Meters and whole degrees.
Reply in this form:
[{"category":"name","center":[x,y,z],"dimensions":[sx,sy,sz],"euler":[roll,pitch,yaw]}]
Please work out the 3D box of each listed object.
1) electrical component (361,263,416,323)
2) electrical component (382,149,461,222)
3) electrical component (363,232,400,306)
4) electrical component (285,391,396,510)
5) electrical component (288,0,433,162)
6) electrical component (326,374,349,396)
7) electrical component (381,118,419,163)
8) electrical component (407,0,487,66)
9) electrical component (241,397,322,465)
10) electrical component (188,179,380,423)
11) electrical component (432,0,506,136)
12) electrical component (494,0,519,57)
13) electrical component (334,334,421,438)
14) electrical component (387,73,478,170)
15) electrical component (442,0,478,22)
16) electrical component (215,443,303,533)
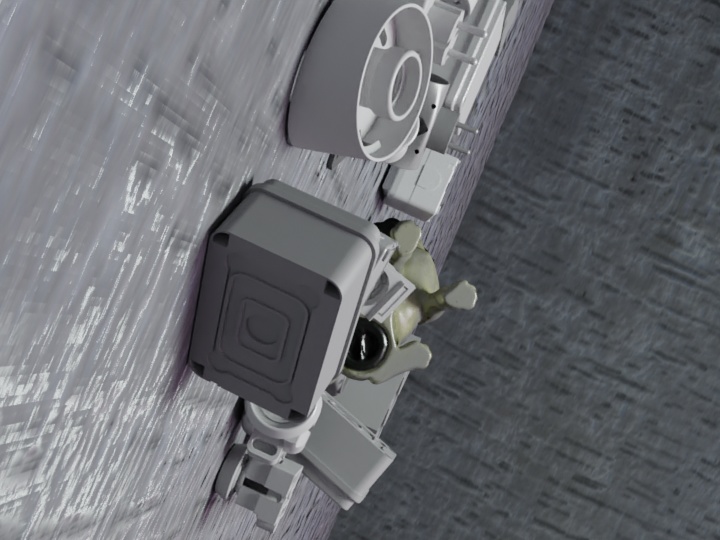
[{"category":"electrical component","center":[0.000,0.000,0.869],"dimensions":[0.042,0.081,0.063],"euler":[-45,-154,13]},{"category":"electrical component","center":[0.057,-0.090,1.098],"dimensions":[0.096,0.061,0.061],"euler":[133,-19,-86]},{"category":"electrical component","center":[-0.022,0.008,0.801],"dimensions":[0.096,0.061,0.062],"euler":[-61,174,9]},{"category":"electrical component","center":[-0.030,0.145,0.918],"dimensions":[0.057,0.113,0.078],"euler":[-49,173,-1]},{"category":"electrical component","center":[-0.001,-0.111,0.612],"dimensions":[0.099,0.064,0.099],"euler":[-46,146,-44]},{"category":"electrical component","center":[-0.024,0.078,1.060],"dimensions":[0.077,0.044,0.079],"euler":[96,18,-68]},{"category":"electrical component","center":[0.022,-0.106,0.832],"dimensions":[0.065,0.044,0.044],"euler":[97,17,-83]},{"category":"electrical component","center":[0.041,-0.151,0.671],"dimensions":[0.047,0.077,0.065],"euler":[-58,168,-56]},{"category":"electrical component","center":[-0.059,0.104,0.819],"dimensions":[0.057,0.058,0.078],"euler":[104,11,-67]},{"category":"electrical component","center":[-0.041,0.017,0.582],"dimensions":[0.057,0.078,0.113],"euler":[-55,167,-48]},{"category":"electrical component","center":[0.084,-0.189,0.971],"dimensions":[0.108,0.056,0.108],"euler":[63,51,-81]},{"category":"electrical component","center":[0.120,-0.254,1.041],"dimensions":[0.089,0.056,0.050],"euler":[79,34,-78]},{"category":"electrical component","center":[-0.003,0.126,1.186],"dimensions":[0.150,0.089,0.061],"euler":[-60,170,-47]},{"category":"electrical component","center":[0.058,-0.121,0.899],"dimensions":[0.043,0.079,0.077],"euler":[-60,170,-69]},{"category":"electrical component","center":[0.080,-0.234,0.847],"dimensions":[0.043,0.043,0.081],"euler":[102,13,-57]},{"category":"electrical component","center":[-0.081,0.167,0.853],"dimensions":[0.048,0.055,0.066],"euler":[-4,117,-82]}]
